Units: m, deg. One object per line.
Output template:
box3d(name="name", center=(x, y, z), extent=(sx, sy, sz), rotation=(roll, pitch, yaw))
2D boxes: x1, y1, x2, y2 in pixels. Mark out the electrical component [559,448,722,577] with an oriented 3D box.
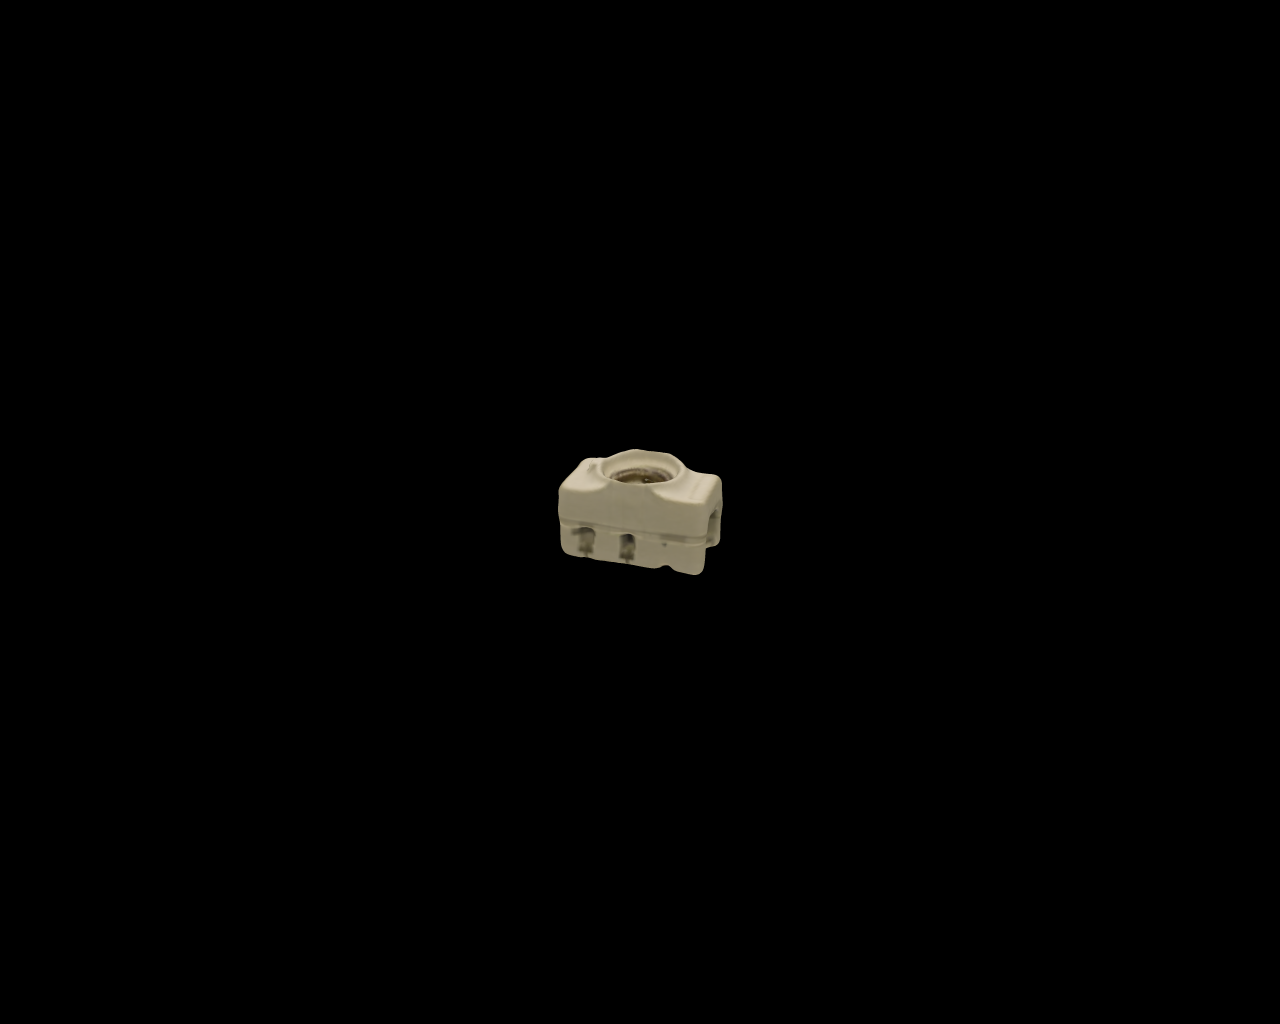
box3d(name="electrical component", center=(0.001, -0.003, 0.650), extent=(0.089, 0.055, 0.050), rotation=(8, 28, 16))
